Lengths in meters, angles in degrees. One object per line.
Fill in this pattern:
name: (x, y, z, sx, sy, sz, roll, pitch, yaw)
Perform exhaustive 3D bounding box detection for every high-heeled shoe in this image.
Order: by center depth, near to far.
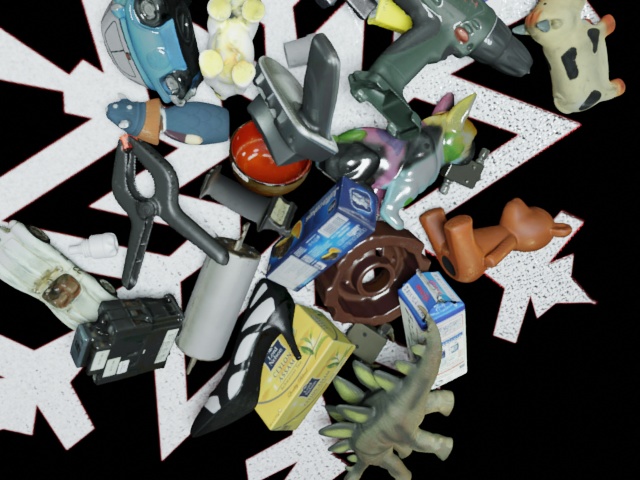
high-heeled shoe: (-0.129, 0.174, 0.809, 0.249, 0.145, 0.086, -39, 149, 10)

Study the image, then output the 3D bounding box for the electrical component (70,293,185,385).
electrical component: (-0.268, 0.136, 0.741, 0.134, 0.058, 0.114, -2, 130, -46)

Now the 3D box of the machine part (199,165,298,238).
machine part: (-0.099, -0.056, 0.758, 0.139, 0.084, 0.039, 25, 133, -12)

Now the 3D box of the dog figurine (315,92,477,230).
dog figurine: (0.123, -0.138, 0.768, 0.191, 0.108, 0.219, 37, 91, -19)

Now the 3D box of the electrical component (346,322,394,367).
electrical component: (0.079, 0.172, 0.892, 0.078, 0.045, 0.102, 27, 98, 8)

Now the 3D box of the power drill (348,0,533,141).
power drill: (0.150, -0.229, 0.685, 0.232, 0.086, 0.207, 39, 85, -16)

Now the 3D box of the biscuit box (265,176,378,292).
biscuit box: (-0.002, -0.002, 0.742, 0.059, 0.063, 0.202, 28, 138, -20)

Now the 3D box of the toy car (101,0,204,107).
toy car: (-0.207, -0.245, 0.655, 0.103, 0.109, 0.161, -3, 122, 10)

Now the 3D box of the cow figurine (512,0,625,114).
cow figurine: (0.366, -0.282, 0.795, 0.127, 0.086, 0.194, -28, 113, -11)

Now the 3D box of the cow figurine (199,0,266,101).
cow figurine: (-0.109, -0.266, 0.679, 0.068, 0.098, 0.167, 9, 87, -11)

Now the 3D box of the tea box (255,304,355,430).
tea box: (-0.036, 0.197, 0.831, 0.068, 0.098, 0.169, 24, 101, -50)

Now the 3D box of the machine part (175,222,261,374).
machine part: (-0.149, 0.085, 0.785, 0.079, 0.079, 0.243, 18, 102, -19)

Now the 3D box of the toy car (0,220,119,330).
toy car: (-0.359, 0.056, 0.731, 0.073, 0.056, 0.201, -44, 113, 3)

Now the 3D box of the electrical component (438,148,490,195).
electrical component: (0.226, -0.108, 0.846, 0.063, 0.021, 0.094, 22, 101, -21)

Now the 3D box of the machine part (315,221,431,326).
machine part: (0.079, 0.051, 0.819, 0.179, 0.056, 0.179, -12, 127, -17)

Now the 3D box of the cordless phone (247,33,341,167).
cordless phone: (-0.027, -0.190, 0.649, 0.089, 0.147, 0.184, -20, 157, -19)

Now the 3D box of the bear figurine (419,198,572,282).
bear figurine: (0.277, -0.018, 0.839, 0.196, 0.120, 0.131, -28, 109, -6)

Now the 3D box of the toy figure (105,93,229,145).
toy figure: (-0.196, -0.153, 0.700, 0.154, 0.064, 0.057, 1, 122, -15)

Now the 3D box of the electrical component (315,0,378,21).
electrical component: (0.023, -0.342, 0.702, 0.119, 0.048, 0.075, 37, 96, -23)

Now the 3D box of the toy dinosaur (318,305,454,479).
toy dinosaur: (0.112, 0.277, 0.854, 0.198, 0.105, 0.470, 19, 125, -9)
